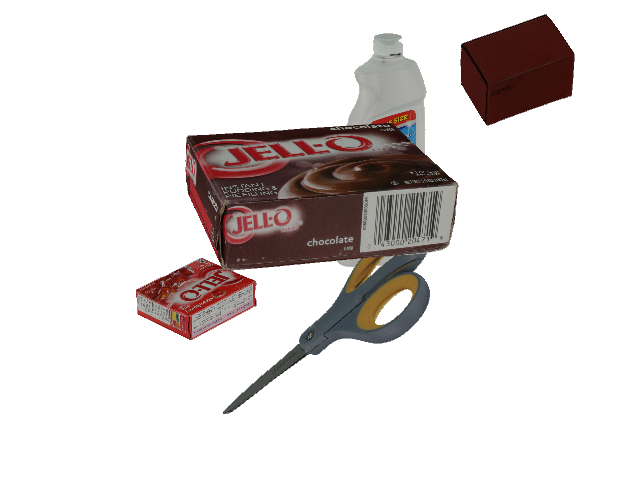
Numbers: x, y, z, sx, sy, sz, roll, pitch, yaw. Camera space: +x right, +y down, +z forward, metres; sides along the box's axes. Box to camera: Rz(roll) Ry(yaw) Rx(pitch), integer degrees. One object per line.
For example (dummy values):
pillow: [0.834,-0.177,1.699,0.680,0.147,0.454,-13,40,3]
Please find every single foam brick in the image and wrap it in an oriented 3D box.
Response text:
foam brick: [0.160,-0.139,0.871,0.078,0.051,0.053,-19,-34,-5]

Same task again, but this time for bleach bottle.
bleach bottle: [0.063,-0.098,1.161,0.102,0.251,0.068,-4,25,-7]

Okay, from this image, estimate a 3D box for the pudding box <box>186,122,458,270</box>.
pudding box: [-0.003,-0.024,0.514,0.113,0.039,0.090,-4,26,-16]

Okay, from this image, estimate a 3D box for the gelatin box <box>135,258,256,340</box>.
gelatin box: [-0.115,0.052,0.994,0.073,0.030,0.089,21,34,36]

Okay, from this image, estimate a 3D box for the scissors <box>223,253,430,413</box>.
scissors: [0.006,0.071,0.713,0.016,0.202,0.096,35,13,-26]
